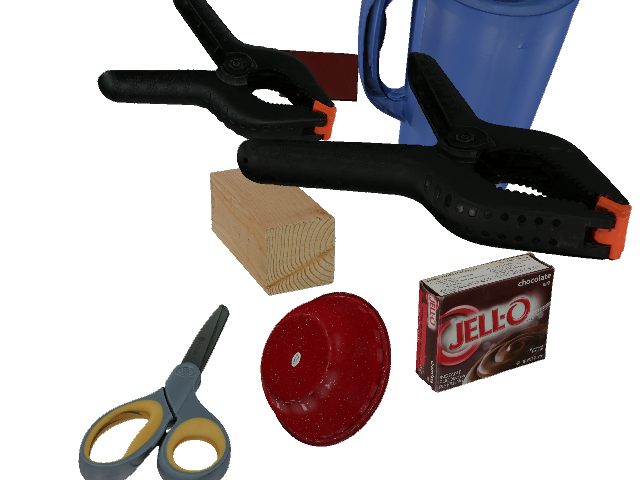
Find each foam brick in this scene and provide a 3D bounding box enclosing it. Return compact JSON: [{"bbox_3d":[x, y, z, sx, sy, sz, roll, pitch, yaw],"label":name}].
[{"bbox_3d":[-0.002,-0.179,1.161,0.078,0.051,0.053,0,11,-17],"label":"foam brick"}]

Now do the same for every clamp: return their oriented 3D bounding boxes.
[{"bbox_3d":[0.068,-0.039,0.588,0.164,0.036,0.210,-28,44,-30],"label":"clamp"},{"bbox_3d":[-0.065,-0.129,0.792,0.171,0.120,0.039,19,-26,0],"label":"clamp"}]

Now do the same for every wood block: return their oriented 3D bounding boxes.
[{"bbox_3d":[-0.064,-0.019,1.353,0.090,0.090,0.206,-10,26,-22],"label":"wood block"}]

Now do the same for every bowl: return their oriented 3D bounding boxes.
[{"bbox_3d":[-0.008,0.124,1.079,0.162,0.162,0.055,0,-16,42],"label":"bowl"}]

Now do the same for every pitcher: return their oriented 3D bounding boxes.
[{"bbox_3d":[0.121,-0.142,0.908,0.149,0.243,0.144,31,54,19],"label":"pitcher"}]

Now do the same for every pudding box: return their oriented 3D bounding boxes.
[{"bbox_3d":[0.134,0.066,0.876,0.113,0.090,0.039,-14,31,-25],"label":"pudding box"}]

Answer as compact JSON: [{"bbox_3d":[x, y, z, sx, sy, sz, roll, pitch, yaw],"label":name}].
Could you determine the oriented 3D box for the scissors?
[{"bbox_3d":[-0.073,0.098,0.681,0.096,0.016,0.201,17,30,21],"label":"scissors"}]
